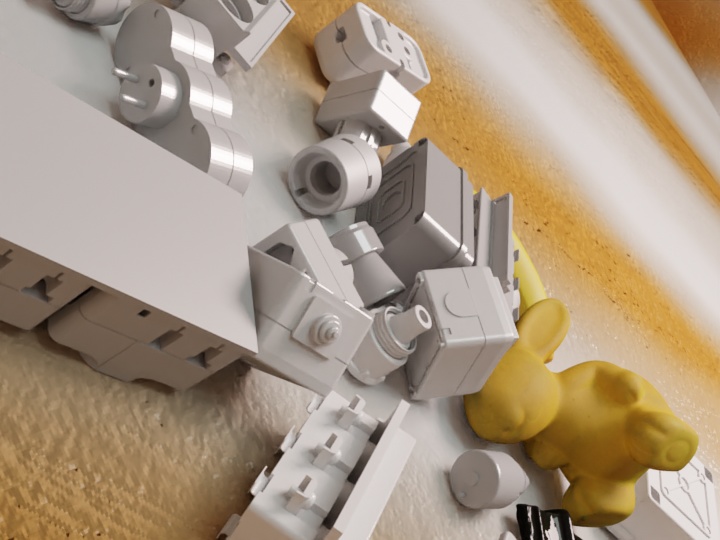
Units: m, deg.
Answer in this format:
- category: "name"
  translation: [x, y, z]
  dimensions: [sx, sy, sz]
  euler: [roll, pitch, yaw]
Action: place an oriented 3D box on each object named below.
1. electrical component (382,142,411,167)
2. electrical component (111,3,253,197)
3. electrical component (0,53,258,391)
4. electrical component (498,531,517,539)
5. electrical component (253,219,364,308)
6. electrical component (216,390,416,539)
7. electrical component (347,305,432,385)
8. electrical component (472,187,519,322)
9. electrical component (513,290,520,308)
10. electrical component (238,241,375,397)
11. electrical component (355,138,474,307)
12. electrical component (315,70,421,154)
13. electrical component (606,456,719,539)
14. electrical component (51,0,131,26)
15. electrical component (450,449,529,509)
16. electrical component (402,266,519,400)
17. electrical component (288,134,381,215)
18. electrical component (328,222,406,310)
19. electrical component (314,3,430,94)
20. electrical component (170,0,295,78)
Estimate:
- category: "electrical component"
  translation: [0.039, -0.084, 0.900]
  dimensions: [0.048, 0.048, 0.062]
  euler: [37, 28, -35]
- category: "electrical component"
  translation: [-0.120, -0.102, 0.649]
  dimensions: [0.074, 0.052, 0.138]
  euler: [13, 51, -54]
- category: "electrical component"
  translation: [-0.141, -0.021, 0.524]
  dimensions: [0.186, 0.060, 0.105]
  euler: [30, 39, -42]
- category: "electrical component"
  translation: [0.088, 0.226, 0.662]
  dimensions: [0.099, 0.048, 0.099]
  euler: [54, 28, -8]
- category: "electrical component"
  translation: [-0.029, 0.005, 0.694]
  dimensions: [0.065, 0.047, 0.077]
  euler: [62, 27, 6]
- category: "electrical component"
  translation: [-0.022, 0.119, 0.572]
  dimensions: [0.063, 0.078, 0.121]
  euler: [35, 29, 2]
- category: "electrical component"
  translation: [0.018, 0.045, 0.717]
  dimensions: [0.048, 0.062, 0.048]
  euler: [39, 33, -32]
- category: "electrical component"
  translation: [0.094, -0.003, 0.872]
  dimensions: [0.063, 0.079, 0.121]
  euler: [52, 27, -26]
- category: "electrical component"
  translation: [0.114, 0.032, 0.915]
  dimensions: [0.035, 0.035, 0.061]
  euler: [56, 30, -3]
- category: "electrical component"
  translation: [-0.044, 0.030, 0.595]
  dimensions: [0.062, 0.061, 0.096]
  euler: [35, -6, -37]
- category: "electrical component"
  translation: [0.042, -0.036, 0.819]
  dimensions: [0.057, 0.078, 0.113]
  euler: [40, 32, -25]
- category: "electrical component"
  translation: [0.000, -0.109, 0.847]
  dimensions: [0.047, 0.066, 0.076]
  euler: [37, 64, -36]
- category: "electrical component"
  translation: [0.263, 0.199, 0.949]
  dimensions: [0.109, 0.056, 0.108]
  euler: [42, 34, -20]
- category: "electrical component"
  translation: [-0.171, -0.169, 0.653]
  dimensions: [0.061, 0.035, 0.035]
  euler: [-4, 65, -57]
- category: "electrical component"
  translation: [0.097, 0.149, 0.762]
  dimensions: [0.078, 0.040, 0.040]
  euler: [18, 48, -52]
- category: "electrical component"
  translation: [0.065, 0.048, 0.760]
  dimensions: [0.061, 0.096, 0.061]
  euler: [-5, 58, -18]
- category: "electrical component"
  translation: [-0.019, -0.068, 0.778]
  dimensions: [0.055, 0.055, 0.047]
  euler: [59, 31, 2]
- category: "electrical component"
  translation: [0.000, 0.000, 0.750]
  dimensions: [0.045, 0.045, 0.055]
  euler: [-13, 73, -61]
- category: "electrical component"
  translation: [0.008, -0.179, 0.927]
  dimensions: [0.095, 0.059, 0.053]
  euler: [21, 45, -49]
- category: "electrical component"
  translation: [-0.097, -0.184, 0.755]
  dimensions: [0.078, 0.063, 0.121]
  euler: [49, 28, -17]
